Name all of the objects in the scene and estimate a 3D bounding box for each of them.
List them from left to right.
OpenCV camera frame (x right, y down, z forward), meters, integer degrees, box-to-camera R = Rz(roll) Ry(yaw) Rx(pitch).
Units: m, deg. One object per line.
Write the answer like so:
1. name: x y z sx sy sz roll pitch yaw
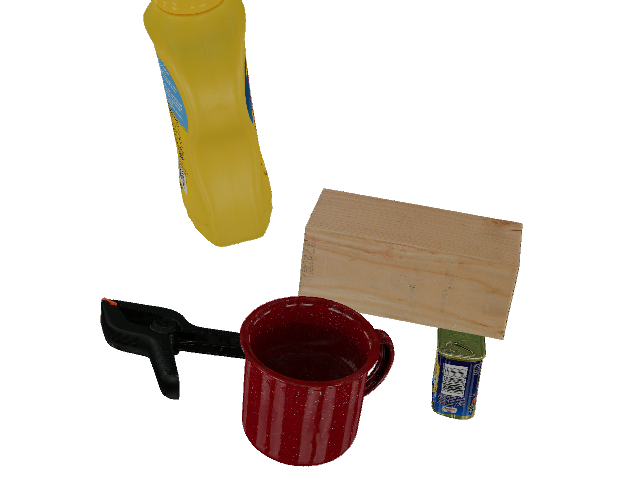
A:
1. clamp: -0.166 0.107 1.120 0.210 0.036 0.164 17 19 29
2. mustard bottle: -0.068 -0.093 0.641 0.058 0.191 0.096 -13 46 -6
3. mug: -0.001 0.095 0.729 0.117 0.081 0.093 -16 40 -30
4. wood block: 0.090 0.022 1.068 0.206 0.090 0.090 10 30 8
5. can of meat: 0.164 0.156 1.285 0.057 0.084 0.102 7 20 4
